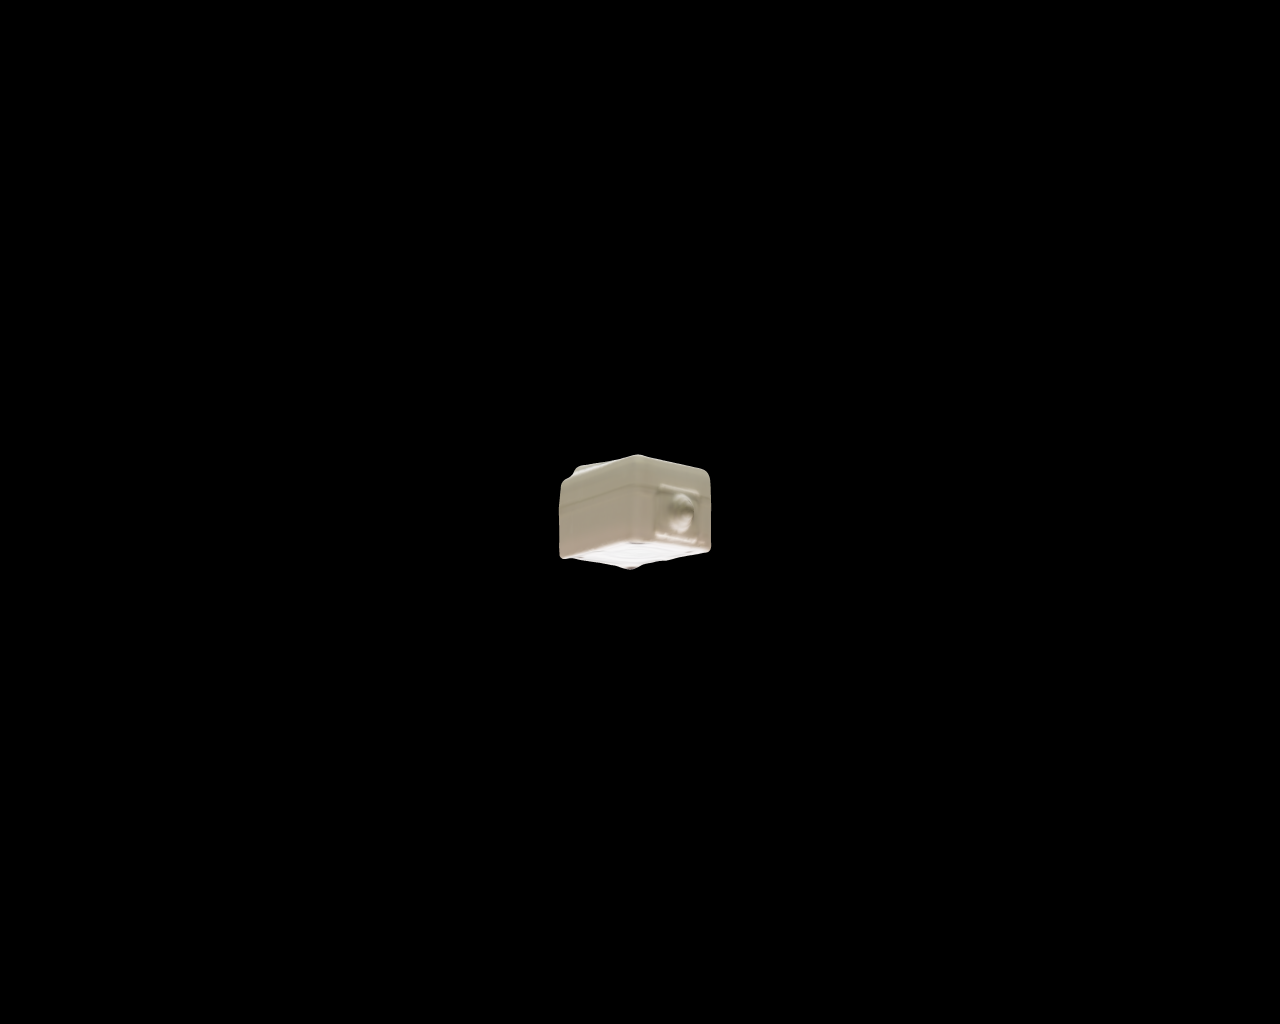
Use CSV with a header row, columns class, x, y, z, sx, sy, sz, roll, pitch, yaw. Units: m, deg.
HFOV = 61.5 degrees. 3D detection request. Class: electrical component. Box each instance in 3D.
class,x,y,z,sx,sy,sz,roll,pitch,yaw
electrical component,0.001,-0.003,0.650,0.062,0.061,0.096,11,-17,-38
